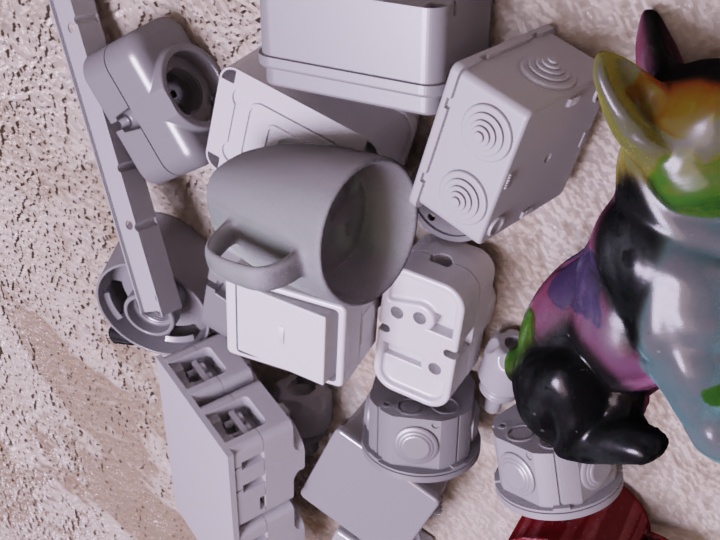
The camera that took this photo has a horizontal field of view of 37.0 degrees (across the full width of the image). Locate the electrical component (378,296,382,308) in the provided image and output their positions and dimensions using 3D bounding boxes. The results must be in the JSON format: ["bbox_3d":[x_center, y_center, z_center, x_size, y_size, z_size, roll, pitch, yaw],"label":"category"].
[{"bbox_3d":[0.000,0.000,0.696,0.055,0.047,0.055,17,127,23],"label":"electrical component"}]

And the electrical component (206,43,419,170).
[{"bbox_3d":[-0.029,-0.081,0.654,0.113,0.057,0.078,29,131,13],"label":"electrical component"}]

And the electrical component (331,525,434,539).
[{"bbox_3d":[0.009,0.227,0.843,0.066,0.047,0.076,32,132,11],"label":"electrical component"}]

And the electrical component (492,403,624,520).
[{"bbox_3d":[0.123,0.116,0.674,0.080,0.080,0.051,3,116,31],"label":"electrical component"}]

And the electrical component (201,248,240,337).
[{"bbox_3d":[-0.066,0.008,0.740,0.059,0.053,0.095,28,131,14],"label":"electrical component"}]

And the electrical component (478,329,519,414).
[{"bbox_3d":[0.092,0.069,0.692,0.035,0.035,0.061,27,133,15],"label":"electrical component"}]

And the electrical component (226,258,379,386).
[{"bbox_3d":[-0.042,0.024,0.659,0.096,0.061,0.061,16,125,18],"label":"electrical component"}]

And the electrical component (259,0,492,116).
[{"bbox_3d":[0.009,-0.130,0.583,0.113,0.078,0.057,15,124,24],"label":"electrical component"}]

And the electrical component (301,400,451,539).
[{"bbox_3d":[0.016,0.152,0.787,0.100,0.048,0.099,35,132,9],"label":"electrical component"}]

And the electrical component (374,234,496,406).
[{"bbox_3d":[0.049,0.029,0.676,0.054,0.059,0.095,21,129,21],"label":"electrical component"}]

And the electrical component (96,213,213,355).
[{"bbox_3d":[-0.146,0.013,0.806,0.099,0.064,0.099,11,132,12],"label":"electrical component"}]

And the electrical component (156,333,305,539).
[{"bbox_3d":[-0.095,0.149,0.812,0.105,0.060,0.186,46,148,36],"label":"electrical component"}]

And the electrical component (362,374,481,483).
[{"bbox_3d":[0.041,0.100,0.716,0.080,0.080,0.051,15,121,25],"label":"electrical component"}]

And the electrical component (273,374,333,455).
[{"bbox_3d":[-0.041,0.110,0.800,0.043,0.043,0.062,15,128,24],"label":"electrical component"}]

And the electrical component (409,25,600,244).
[{"bbox_3d":[0.080,-0.070,0.564,0.048,0.100,0.099,38,134,23],"label":"electrical component"}]

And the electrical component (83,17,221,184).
[{"bbox_3d":[-0.126,-0.111,0.699,0.059,0.053,0.095,-15,110,39],"label":"electrical component"}]
